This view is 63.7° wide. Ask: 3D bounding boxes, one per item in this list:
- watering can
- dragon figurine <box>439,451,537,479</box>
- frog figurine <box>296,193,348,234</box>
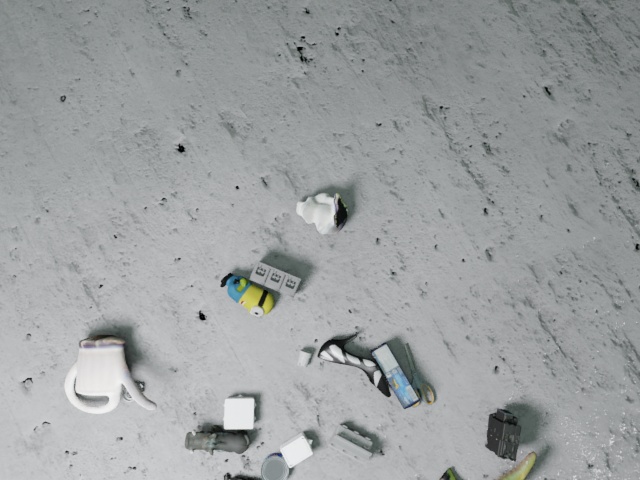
[{"bbox_3d":[-0.615,0.394,1.517,0.347,0.103,0.226,-5,79,22],"label":"watering can"},{"bbox_3d":[0.479,0.794,1.573,0.243,0.121,0.414,25,79,8],"label":"dragon figurine"},{"bbox_3d":[0.005,-0.085,1.690,0.159,0.123,0.137,-5,91,31],"label":"frog figurine"}]
